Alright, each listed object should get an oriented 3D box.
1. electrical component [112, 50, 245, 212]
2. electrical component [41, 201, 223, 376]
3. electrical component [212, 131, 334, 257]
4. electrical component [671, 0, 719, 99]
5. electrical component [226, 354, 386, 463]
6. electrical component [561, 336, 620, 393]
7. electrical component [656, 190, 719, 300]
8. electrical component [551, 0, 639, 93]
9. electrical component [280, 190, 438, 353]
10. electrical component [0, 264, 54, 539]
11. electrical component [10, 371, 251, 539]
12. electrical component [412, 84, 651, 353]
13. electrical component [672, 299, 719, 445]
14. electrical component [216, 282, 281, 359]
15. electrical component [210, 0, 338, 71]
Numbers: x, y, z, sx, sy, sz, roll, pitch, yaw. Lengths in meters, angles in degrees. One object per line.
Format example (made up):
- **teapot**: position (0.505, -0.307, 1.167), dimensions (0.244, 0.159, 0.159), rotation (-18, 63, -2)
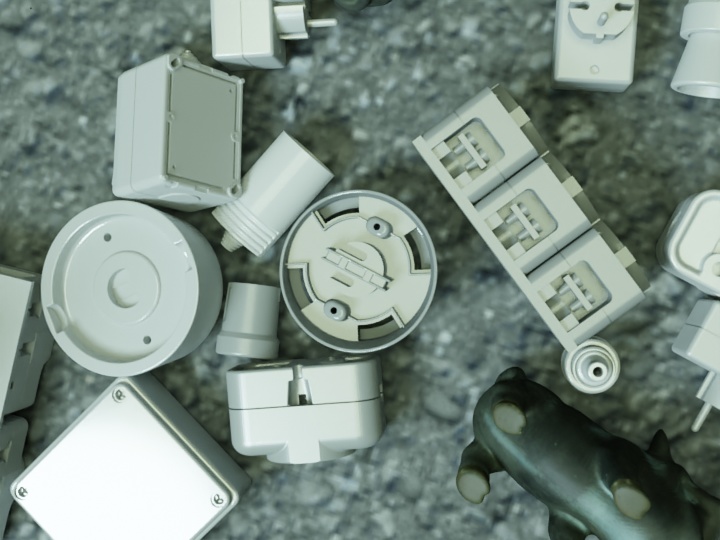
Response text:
- **electrical component**: position (-0.115, -0.089, 0.672), dimensions (0.061, 0.062, 0.096), rotation (-10, 75, 42)
- **electrical component**: position (-0.140, 0.012, 0.686), dimensions (0.108, 0.060, 0.108), rotation (0, 89, 16)
- **electrical component**: position (-0.059, -0.044, 0.688), dimensions (0.043, 0.043, 0.081), rotation (42, 95, 4)
- **electrical component**: position (0.217, -0.136, 0.655), dimensions (0.045, 0.045, 0.055), rotation (9, 92, 6)
- **electrical component**: position (-0.033, 0.088, 0.682), dimensions (0.095, 0.054, 0.059), rotation (-5, 91, 6)
- **electrical component**: position (0.142, 0.059, 0.658), dimensions (0.035, 0.061, 0.035), rotation (0, 91, 6)
- **electrical component**: position (0.231, -0.007, 0.648), dimensions (0.095, 0.059, 0.053), rotation (28, 94, 5)
- **electrical component**: position (0.144, -0.154, 0.647), dimensions (0.047, 0.076, 0.083), rotation (4, 92, 6)
- **electrical component**: position (0.000, 0.000, 0.671), dimensions (0.099, 0.064, 0.099), rotation (0, 91, 6)
- **electrical component**: position (-0.273, 0.084, 0.705), dimensions (0.105, 0.060, 0.186), rotation (14, 93, 6)
- **electrical component**: position (-0.146, 0.139, 0.694), dimensions (0.109, 0.056, 0.108), rotation (-44, 86, 5)
- **electrical component**: position (0.103, -0.032, 0.647), dimensions (0.062, 0.089, 0.150), rotation (-37, 87, 6)
- **electrical component**: position (0.231, 0.070, 0.656), dimensions (0.083, 0.047, 0.075), rotation (29, 92, 5)
- **electrical component**: position (-0.070, 0.033, 0.693), dimensions (0.040, 0.040, 0.046), rotation (6, 86, 6)
- **electrical component**: position (-0.052, -0.164, 0.682), dimensions (0.077, 0.047, 0.065), rotation (-2, 91, 6)
